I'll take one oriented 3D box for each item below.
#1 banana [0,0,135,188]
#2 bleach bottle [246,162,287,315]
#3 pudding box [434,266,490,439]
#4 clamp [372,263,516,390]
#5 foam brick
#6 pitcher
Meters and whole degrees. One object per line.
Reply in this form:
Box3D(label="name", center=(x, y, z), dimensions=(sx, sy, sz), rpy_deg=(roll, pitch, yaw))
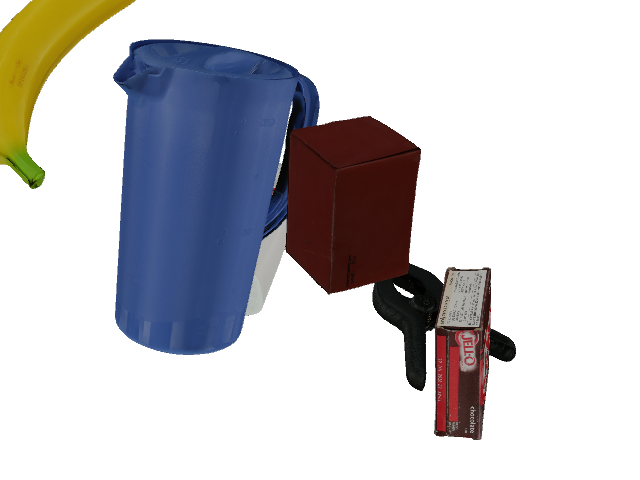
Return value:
Box3D(label="banana", center=(-0.160, -0.112, 0.641), dimensions=(0.069, 0.197, 0.037), rpy_deg=(21, -33, -3))
Box3D(label="bleach bottle", center=(-0.086, -0.016, 1.216), dimensions=(0.102, 0.068, 0.250), rpy_deg=(3, 35, 10))
Box3D(label="pudding box", center=(0.107, 0.081, 0.796), dimensions=(0.039, 0.090, 0.113), rpy_deg=(2, 22, 9))
Box3D(label="clamp", center=(0.114, 0.075, 1.066), dimensions=(0.120, 0.039, 0.171), rpy_deg=(-3, 43, -24))
Box3D(label="foam brick", center=(0.016, -0.020, 0.572), dimensions=(0.052, 0.078, 0.051), rpy_deg=(-13, 35, -26))
Box3D(label="pitcher", center=(-0.092, -0.036, 0.873), dimensions=(0.149, 0.243, 0.145), rpy_deg=(11, 19, 2))
